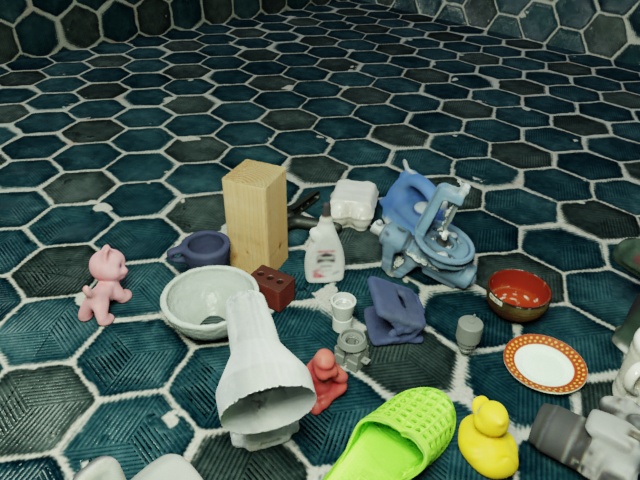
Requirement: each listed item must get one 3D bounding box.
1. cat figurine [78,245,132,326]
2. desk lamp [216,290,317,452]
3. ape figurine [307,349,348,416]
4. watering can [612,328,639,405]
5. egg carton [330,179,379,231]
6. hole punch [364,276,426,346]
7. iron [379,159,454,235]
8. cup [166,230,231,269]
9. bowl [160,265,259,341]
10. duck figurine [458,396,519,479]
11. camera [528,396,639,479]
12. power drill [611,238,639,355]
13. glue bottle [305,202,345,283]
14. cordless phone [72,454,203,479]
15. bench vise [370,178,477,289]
[{"bbox_3d":[-0.385,0.069,1.020,0.067,0.118,0.128,6,35,8],"label":"cat figurine"},{"bbox_3d":[-0.084,0.187,0.767,0.118,0.214,0.202,-9,35,-14],"label":"desk lamp"},{"bbox_3d":[0.004,0.202,0.856,0.078,0.092,0.076,-2,34,-4],"label":"ape figurine"},{"bbox_3d":[0.509,0.164,0.834,0.100,0.194,0.173,25,41,31],"label":"watering can"},{"bbox_3d":[0.075,-0.083,1.297,0.107,0.069,0.150,6,35,8],"label":"egg carton"},{"bbox_3d":[0.130,0.117,0.986,0.101,0.091,0.108,-3,34,-6],"label":"hole punch"},{"bbox_3d":[0.226,-0.060,1.203,0.119,0.141,0.257,-13,37,-20],"label":"iron"},{"bbox_3d":[-0.224,0.045,1.080,0.118,0.095,0.091,-10,36,-16],"label":"cup"},{"bbox_3d":[-0.186,0.119,0.988,0.167,0.075,0.167,1,34,0],"label":"bowl"},{"bbox_3d":[0.233,0.262,0.779,0.077,0.086,0.104,-7,35,-11],"label":"duck figurine"},{"bbox_3d":[0.364,0.261,0.771,0.136,0.101,0.143,23,40,29],"label":"camera"},{"bbox_3d":[0.551,0.107,0.906,0.076,0.208,0.229,-12,36,-18],"label":"power drill"},{"bbox_3d":[0.010,0.004,1.076,0.078,0.173,0.037,-6,35,-9],"label":"glue bottle"},{"bbox_3d":[-0.198,0.289,0.639,0.093,0.185,0.148,21,39,27],"label":"cordless phone"},{"bbox_3d":[0.196,-0.014,1.065,0.207,0.220,0.121,4,34,5],"label":"bench vise"}]
